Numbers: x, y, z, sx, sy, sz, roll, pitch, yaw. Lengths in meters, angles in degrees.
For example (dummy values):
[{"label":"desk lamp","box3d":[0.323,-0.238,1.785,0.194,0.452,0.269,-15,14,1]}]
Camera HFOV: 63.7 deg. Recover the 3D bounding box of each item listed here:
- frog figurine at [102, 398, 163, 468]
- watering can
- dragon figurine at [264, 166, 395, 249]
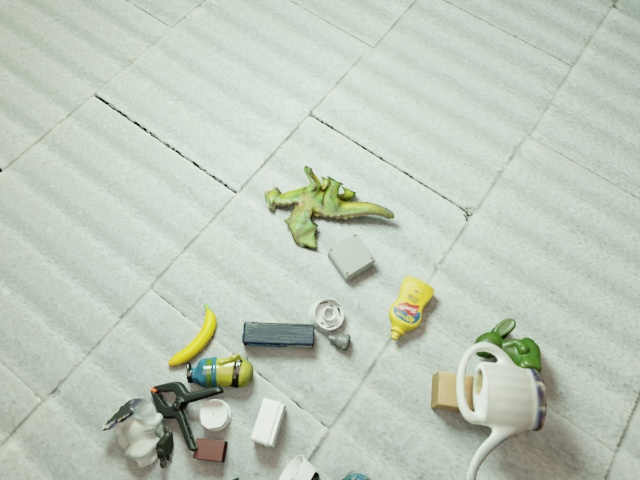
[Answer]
[{"label":"frog figurine","box3d":[-0.463,0.497,1.336,0.137,0.124,0.158,-36,105,5]},{"label":"watering can","box3d":[0.453,0.433,1.289,0.224,0.102,0.355,7,63,0]},{"label":"dragon figurine","box3d":[0.005,-0.082,1.634,0.412,0.121,0.244,29,85,13]}]
